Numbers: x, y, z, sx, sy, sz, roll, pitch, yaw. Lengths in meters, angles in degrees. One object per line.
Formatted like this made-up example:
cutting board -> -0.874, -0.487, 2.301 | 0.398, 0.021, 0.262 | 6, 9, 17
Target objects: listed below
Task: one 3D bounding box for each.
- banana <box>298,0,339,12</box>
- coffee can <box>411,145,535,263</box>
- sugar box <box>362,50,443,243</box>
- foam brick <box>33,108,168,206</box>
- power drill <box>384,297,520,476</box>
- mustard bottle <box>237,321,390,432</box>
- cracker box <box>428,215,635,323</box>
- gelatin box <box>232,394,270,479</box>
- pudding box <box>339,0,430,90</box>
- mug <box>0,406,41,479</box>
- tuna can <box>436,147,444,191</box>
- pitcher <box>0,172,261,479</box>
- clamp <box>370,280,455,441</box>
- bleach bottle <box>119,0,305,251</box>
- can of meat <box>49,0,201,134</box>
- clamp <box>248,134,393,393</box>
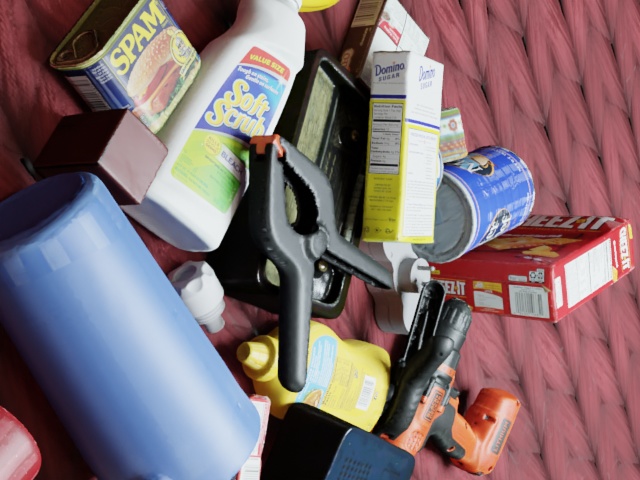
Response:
banana -> -0.024, -0.246, 1.000 | 0.197, 0.037, 0.069 | -25, 91, -50
coffee can -> 0.159, -0.042, 1.176 | 0.140, 0.103, 0.103 | -22, 108, -49
sugar box -> 0.079, -0.085, 1.011 | 0.093, 0.048, 0.176 | 1, 91, -64
foam brick -> -0.163, -0.061, 0.795 | 0.051, 0.078, 0.053 | 47, 56, -39
power drill -> 0.152, 0.175, 1.194 | 0.187, 0.057, 0.184 | 35, 78, -44
mustard bottle -> -0.010, 0.127, 1.006 | 0.191, 0.058, 0.096 | 27, 80, -48
cracker box -> 0.244, 0.025, 1.236 | 0.213, 0.164, 0.072 | -23, 111, -48
gelatin box -> -0.083, 0.173, 0.906 | 0.030, 0.073, 0.089 | 19, 76, -51
pudding box -> 0.065, -0.188, 1.107 | 0.090, 0.039, 0.113 | 40, 62, -45
mug -> -0.240, 0.163, 0.709 | 0.081, 0.093, 0.117 | -54, 161, -42
tuna can -> 0.082, -0.076, 1.093 | 0.033, 0.086, 0.086 | -14, 102, -48
pitcher -> -0.152, 0.070, 0.788 | 0.144, 0.149, 0.243 | -40, 119, -25
clamp -> 0.093, 0.134, 1.060 | 0.120, 0.039, 0.171 | -76, -177, -73
bleach bottle -> -0.079, -0.120, 0.892 | 0.102, 0.068, 0.250 | 41, 63, -37
can of meat -> -0.147, -0.139, 0.830 | 0.084, 0.058, 0.102 | 56, 50, -39
clamp -> -0.006, 0.001, 0.908 | 0.164, 0.036, 0.210 | -38, 120, -45
